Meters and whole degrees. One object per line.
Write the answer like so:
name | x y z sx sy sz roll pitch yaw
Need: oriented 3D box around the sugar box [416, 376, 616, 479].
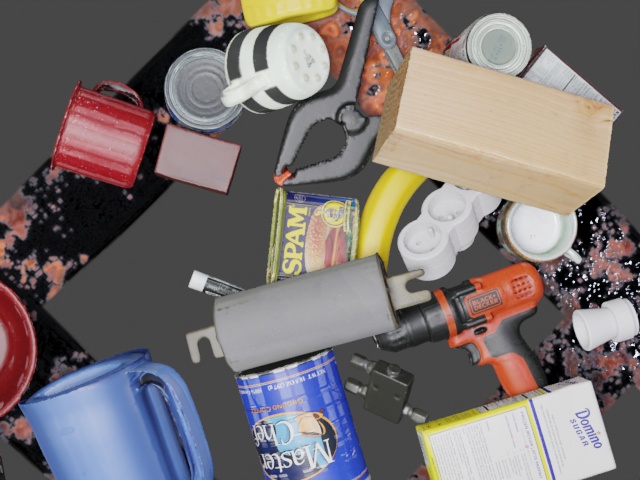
sugar box | 0.192 0.204 1.054 0.176 0.048 0.093 -16 91 -4

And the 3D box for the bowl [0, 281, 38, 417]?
bowl | -0.357 0.106 1.052 0.162 0.055 0.162 0 90 -6

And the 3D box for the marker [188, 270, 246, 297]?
marker | -0.076 0.061 1.098 0.121 0.020 0.020 21 88 -6

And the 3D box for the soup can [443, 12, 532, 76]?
soup can | 0.168 -0.187 1.079 0.068 0.102 0.068 0 90 -6

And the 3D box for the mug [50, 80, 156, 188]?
mug | -0.210 -0.109 1.058 0.081 0.093 0.117 18 52 -10

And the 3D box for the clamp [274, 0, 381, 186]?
clamp | 0.029 -0.136 1.094 0.210 0.036 0.164 -34 95 0

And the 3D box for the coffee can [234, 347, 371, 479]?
coffee can | -0.017 0.186 1.061 0.102 0.103 0.140 -16 91 -5

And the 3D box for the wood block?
wood block | 0.166 -0.103 1.034 0.206 0.090 0.091 15 70 -7

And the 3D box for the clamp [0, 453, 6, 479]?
clamp | -0.371 0.288 1.060 0.120 0.039 0.171 16 85 -11

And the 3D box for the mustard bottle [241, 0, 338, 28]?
mustard bottle | -0.045 -0.316 1.080 0.096 0.058 0.191 -11 90 9

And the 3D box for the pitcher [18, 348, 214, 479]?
pitcher | -0.177 0.233 1.030 0.144 0.149 0.243 -23 95 -16

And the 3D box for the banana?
banana | 0.076 -0.019 1.103 0.069 0.037 0.198 29 87 -5

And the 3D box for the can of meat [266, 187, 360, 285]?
can of meat | -0.007 0.001 1.086 0.084 0.057 0.102 6 90 -8

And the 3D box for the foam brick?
foam brick | -0.123 -0.080 1.077 0.078 0.051 0.053 17 89 -5

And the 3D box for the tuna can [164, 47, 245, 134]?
tuna can | -0.116 -0.152 1.086 0.086 0.034 0.086 0 90 -6

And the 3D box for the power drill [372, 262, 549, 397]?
power drill | 0.165 0.134 1.102 0.184 0.057 0.187 -20 93 -1

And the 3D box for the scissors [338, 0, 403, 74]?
scissors | 0.079 -0.228 1.114 0.096 0.016 0.202 -41 94 -3

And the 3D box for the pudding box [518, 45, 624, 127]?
pudding box | 0.246 -0.134 1.120 0.113 0.039 0.090 40 86 -6
